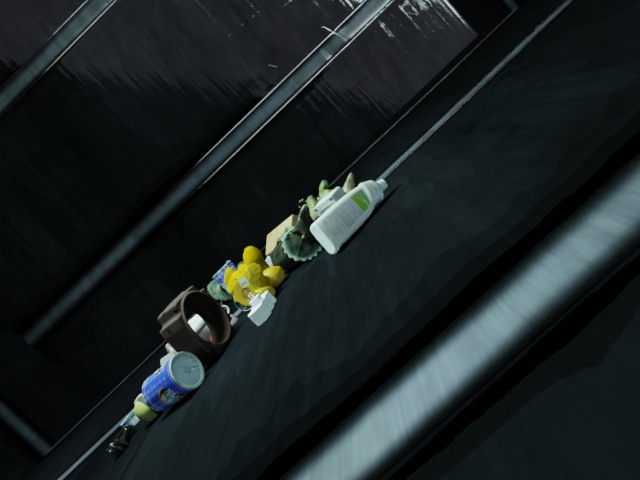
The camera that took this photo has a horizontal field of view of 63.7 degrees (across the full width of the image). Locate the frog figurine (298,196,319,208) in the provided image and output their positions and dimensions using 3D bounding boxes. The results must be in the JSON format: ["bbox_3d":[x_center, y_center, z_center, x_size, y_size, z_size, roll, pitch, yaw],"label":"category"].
[{"bbox_3d":[0.010,-0.140,2.162,0.160,0.125,0.135,-5,-27,-33],"label":"frog figurine"}]

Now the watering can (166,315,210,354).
[{"bbox_3d":[-0.418,0.315,1.734,0.227,0.104,0.342,-47,-3,-21],"label":"watering can"}]

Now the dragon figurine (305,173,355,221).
[{"bbox_3d":[0.006,-0.096,1.906,0.404,0.121,0.247,-50,13,23],"label":"dragon figurine"}]
